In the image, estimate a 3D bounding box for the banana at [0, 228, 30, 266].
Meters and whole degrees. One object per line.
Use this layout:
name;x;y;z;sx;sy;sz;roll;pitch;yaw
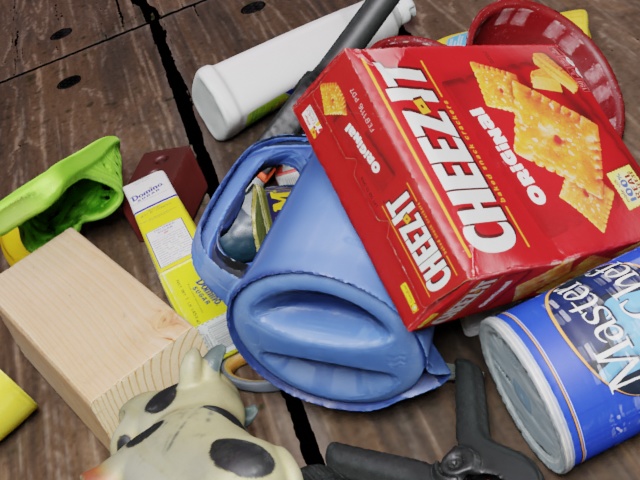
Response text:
banana;-0.268;0.007;1.018;0.069;0.037;0.198;-11;30;-33

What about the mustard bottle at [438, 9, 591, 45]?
mustard bottle;0.158;-0.163;1.004;0.192;0.058;0.096;-7;43;18

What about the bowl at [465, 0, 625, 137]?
bowl;0.176;-0.120;0.896;0.162;0.162;0.055;-52;7;-36

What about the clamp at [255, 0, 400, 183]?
clamp;0.001;-0.139;0.956;0.036;0.165;0.209;36;58;0

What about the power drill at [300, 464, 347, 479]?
power drill;-0.022;0.218;0.593;0.187;0.057;0.185;-34;31;-15

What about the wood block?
wood block;-0.166;0.081;0.819;0.090;0.090;0.206;-36;39;-20

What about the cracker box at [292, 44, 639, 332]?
cracker box;0.111;-0.045;0.684;0.213;0.072;0.164;-10;64;-41

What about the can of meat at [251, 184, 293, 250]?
can of meat;-0.006;0.001;0.845;0.084;0.057;0.102;-5;49;-11

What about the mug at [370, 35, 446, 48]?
mug;0.093;-0.122;0.951;0.117;0.081;0.093;6;41;-5

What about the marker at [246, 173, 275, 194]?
marker;-0.073;-0.036;0.988;0.020;0.020;0.121;7;45;33

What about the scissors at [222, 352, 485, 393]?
scissors;0.025;0.077;0.791;0.202;0.016;0.096;-8;37;18

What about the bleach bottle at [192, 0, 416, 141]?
bleach bottle;-0.008;-0.191;1.098;0.250;0.068;0.103;-30;-2;-15

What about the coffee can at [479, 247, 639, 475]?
coffee can;0.183;0.066;0.652;0.140;0.103;0.103;-25;36;-6

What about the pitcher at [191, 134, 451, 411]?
pitcher;0.026;-0.018;0.743;0.145;0.149;0.242;-7;41;29

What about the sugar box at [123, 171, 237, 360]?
sugar box;-0.109;0.017;0.857;0.048;0.093;0.176;-25;30;-5

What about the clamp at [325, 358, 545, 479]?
clamp;0.076;0.149;0.654;0.120;0.039;0.171;-32;32;0

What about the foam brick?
foam brick;-0.146;-0.043;1.005;0.053;0.051;0.078;-7;38;19

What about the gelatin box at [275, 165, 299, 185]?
gelatin box;0.004;-0.079;0.995;0.089;0.030;0.073;-14;35;9
